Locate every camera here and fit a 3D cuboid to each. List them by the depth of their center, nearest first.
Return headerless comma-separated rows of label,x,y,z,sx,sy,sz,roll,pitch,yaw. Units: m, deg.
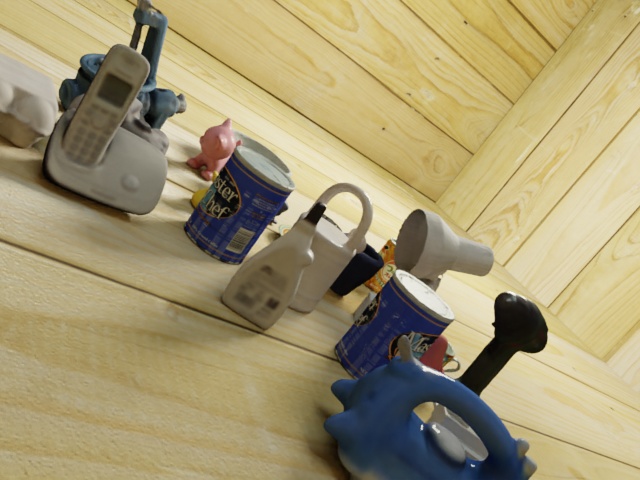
camera,-0.290,-0.165,0.857,0.143,0.100,0.137,34,15,-11

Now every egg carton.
egg carton,-0.394,-0.181,0.730,0.108,0.069,0.150,24,19,-40

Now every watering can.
watering can,0.006,0.002,0.845,0.101,0.194,0.173,39,15,7

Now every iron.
iron,0.134,0.216,0.592,0.258,0.141,0.118,36,15,-4

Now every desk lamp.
desk lamp,0.206,0.070,1.056,0.204,0.213,0.117,31,16,-23

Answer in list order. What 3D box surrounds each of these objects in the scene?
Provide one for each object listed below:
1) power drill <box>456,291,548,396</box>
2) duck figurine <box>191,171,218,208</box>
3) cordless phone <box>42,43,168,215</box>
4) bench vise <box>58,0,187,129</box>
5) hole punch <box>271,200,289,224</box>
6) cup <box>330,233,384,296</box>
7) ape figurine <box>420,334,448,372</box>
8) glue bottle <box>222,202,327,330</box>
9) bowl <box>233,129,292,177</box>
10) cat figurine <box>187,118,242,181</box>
power drill,0.269,0.176,0.890,0.230,0.208,0.075,17,24,-52
duck figurine,-0.145,-0.073,0.936,0.105,0.086,0.077,28,17,-30
cordless phone,-0.239,-0.133,0.709,0.148,0.185,0.094,25,19,-39
bench vise,-0.304,-0.287,0.962,0.121,0.219,0.208,41,15,15
hole punch,-0.108,-0.099,1.090,0.101,0.091,0.108,22,21,-44
cup,0.055,0.048,1.010,0.091,0.095,0.118,41,15,15
ape figurine,0.159,0.179,0.857,0.077,0.092,0.076,40,15,10
glue bottle,-0.044,0.025,0.701,0.078,0.173,0.037,35,15,-8
bowl,-0.146,-0.160,1.222,0.168,0.074,0.167,34,15,-10
cat figurine,-0.187,-0.173,1.083,0.067,0.117,0.128,40,15,13
